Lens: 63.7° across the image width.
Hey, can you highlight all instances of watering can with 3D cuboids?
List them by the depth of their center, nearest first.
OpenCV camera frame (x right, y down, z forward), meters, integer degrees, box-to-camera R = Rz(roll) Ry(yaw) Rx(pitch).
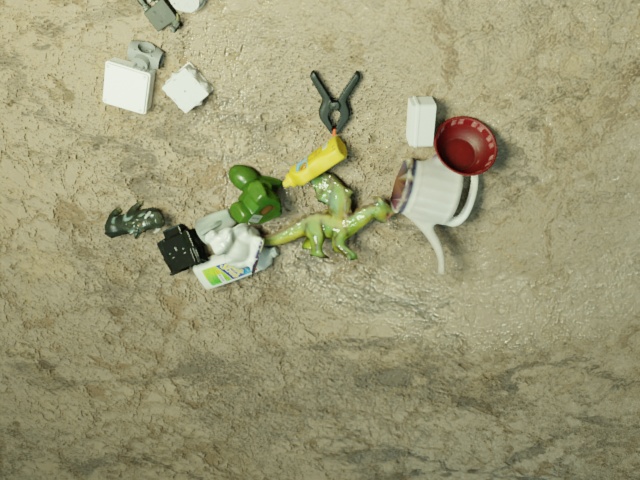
[{"bbox_3d":[0.293,-0.084,1.374,0.224,0.344,0.105,13,13,-6],"label":"watering can"}]

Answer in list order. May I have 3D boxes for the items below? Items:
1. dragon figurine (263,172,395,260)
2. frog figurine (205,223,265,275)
[{"bbox_3d":[0.004,-0.072,1.439,0.410,0.240,0.123,7,15,10],"label":"dragon figurine"},{"bbox_3d":[-0.242,0.013,1.440,0.159,0.134,0.126,17,38,-9],"label":"frog figurine"}]
